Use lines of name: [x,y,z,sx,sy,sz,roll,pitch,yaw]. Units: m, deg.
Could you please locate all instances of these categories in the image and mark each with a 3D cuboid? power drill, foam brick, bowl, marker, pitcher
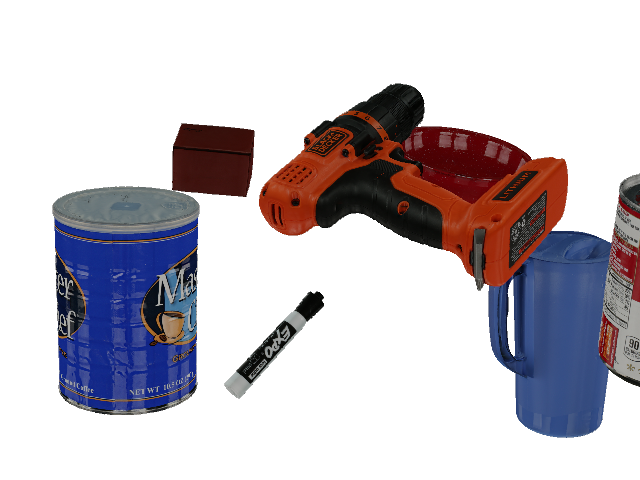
power drill: [0.076,-0.046,0.765,0.188,0.057,0.184,19,45,32]
foam brick: [-0.107,-0.081,1.073,0.078,0.051,0.053,5,33,1]
bowl: [0.159,-0.078,1.221,0.162,0.055,0.162,8,25,-4]
marker: [-0.039,0.091,0.956,0.121,0.020,0.020,-47,19,-18]
pitcher: [0.291,0.117,1.322,0.149,0.243,0.144,5,18,19]

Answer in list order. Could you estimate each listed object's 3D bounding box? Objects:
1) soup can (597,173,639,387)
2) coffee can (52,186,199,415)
soup can: [0.188,0.022,0.573,0.068,0.102,0.068,0,25,0]
coffee can: [-0.140,0.041,0.773,0.103,0.140,0.103,2,17,-1]
